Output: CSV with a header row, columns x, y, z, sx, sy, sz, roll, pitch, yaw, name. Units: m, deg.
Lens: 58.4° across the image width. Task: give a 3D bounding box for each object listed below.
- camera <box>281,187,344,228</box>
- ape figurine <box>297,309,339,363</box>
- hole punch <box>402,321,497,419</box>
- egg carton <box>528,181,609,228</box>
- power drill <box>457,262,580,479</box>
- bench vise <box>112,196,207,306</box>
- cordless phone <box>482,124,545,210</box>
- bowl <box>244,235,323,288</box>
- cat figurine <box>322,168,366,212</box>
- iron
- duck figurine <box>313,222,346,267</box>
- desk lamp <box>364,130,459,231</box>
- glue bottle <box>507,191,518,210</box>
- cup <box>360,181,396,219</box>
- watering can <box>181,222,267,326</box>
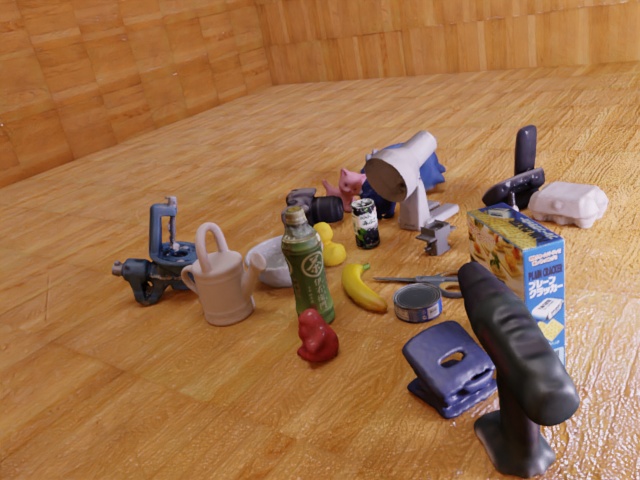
x,y,z,sx,sy,sz,roll,pitch,yaw,name
-0.016,-0.076,1.434,0.136,0.101,0.143,-4,25,15,camera
-0.011,0.153,0.935,0.076,0.092,0.078,-7,24,10,ape figurine
0.183,0.176,0.799,0.109,0.091,0.100,-23,26,-25,hole punch
0.533,-0.077,1.236,0.107,0.069,0.149,-30,30,-36,egg carton
0.221,0.159,0.676,0.075,0.209,0.229,-13,24,-5,power drill
-0.337,0.025,1.201,0.208,0.220,0.121,-19,25,-18,bench vise
0.448,-0.167,1.330,0.148,0.185,0.093,-21,26,-22,cordless phone
-0.070,0.053,1.204,0.167,0.075,0.167,-9,24,4,bowl
0.063,-0.139,1.518,0.127,0.118,0.067,2,27,28,cat figurine
0.208,-0.200,1.561,0.257,0.142,0.119,-4,25,15,iron
0.012,0.005,1.261,0.078,0.086,0.104,-22,26,-24,duck figurine
0.211,-0.131,1.317,0.204,0.214,0.117,-29,30,-35,desk lamp
0.347,-0.007,1.032,0.037,0.173,0.078,-5,25,14,glue bottle
0.145,-0.094,1.410,0.091,0.095,0.118,13,33,42,cup
-0.187,0.057,1.098,0.173,0.194,0.101,-12,24,-1,watering can
